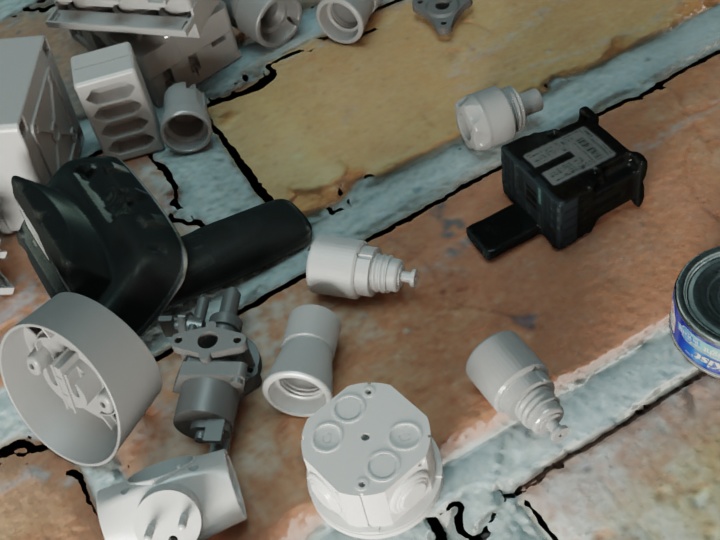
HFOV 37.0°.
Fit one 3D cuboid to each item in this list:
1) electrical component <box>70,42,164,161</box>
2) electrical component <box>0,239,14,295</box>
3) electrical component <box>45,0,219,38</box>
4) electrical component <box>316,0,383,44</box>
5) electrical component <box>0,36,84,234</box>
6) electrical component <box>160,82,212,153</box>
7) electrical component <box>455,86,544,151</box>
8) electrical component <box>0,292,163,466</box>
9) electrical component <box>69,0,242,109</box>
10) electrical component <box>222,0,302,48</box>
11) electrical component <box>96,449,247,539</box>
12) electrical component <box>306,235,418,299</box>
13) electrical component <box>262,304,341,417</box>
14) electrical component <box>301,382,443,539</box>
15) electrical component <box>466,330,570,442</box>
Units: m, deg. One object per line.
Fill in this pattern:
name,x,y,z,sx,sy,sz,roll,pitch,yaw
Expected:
electrical component,-0.193,-0.142,0.849,0.047,0.083,0.075,-16,50,-4
electrical component,-0.311,-0.028,0.779,0.079,0.063,0.121,-1,33,-48
electrical component,-0.181,-0.224,0.845,0.121,0.063,0.078,7,52,16
electrical component,-0.004,-0.229,0.915,0.044,0.044,0.065,16,50,22
electrical component,-0.256,-0.102,0.812,0.056,0.108,0.108,-4,49,4
electrical component,-0.138,-0.122,0.851,0.040,0.040,0.046,-12,44,1
electrical component,0.105,-0.116,0.798,0.062,0.043,0.043,-22,50,-10
electrical component,-0.174,0.065,0.665,0.099,0.099,0.064,20,51,25
electrical component,-0.186,-0.217,0.925,0.089,0.061,0.150,-37,53,-19
electrical component,-0.082,-0.222,0.915,0.055,0.055,0.047,-37,57,-19
electrical component,-0.107,0.137,0.607,0.077,0.079,0.044,-18,94,-5
electrical component,0.000,0.000,0.722,0.078,0.040,0.040,8,52,17
electrical component,-0.034,0.054,0.683,0.044,0.044,0.065,1,46,11
electrical component,0.007,0.109,0.622,0.080,0.051,0.080,-5,50,6
electrical component,0.097,0.071,0.644,0.040,0.040,0.078,-29,52,-13
